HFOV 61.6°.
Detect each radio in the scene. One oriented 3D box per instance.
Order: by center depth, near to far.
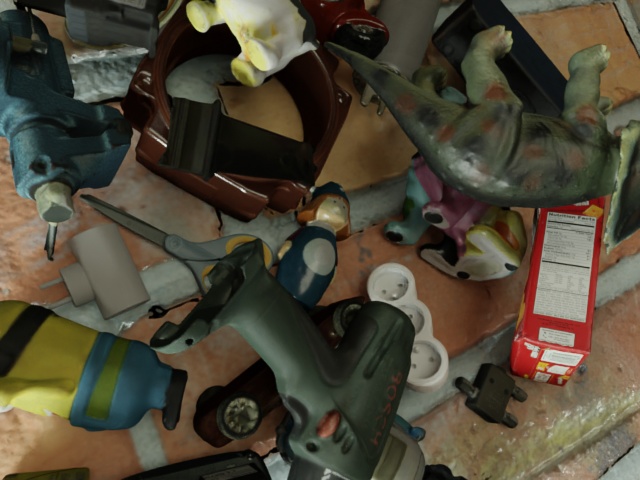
[{"bbox_3d":[0.256,-0.219,0.715,0.229,0.073,0.131,45,41,-7],"label":"radio"}]

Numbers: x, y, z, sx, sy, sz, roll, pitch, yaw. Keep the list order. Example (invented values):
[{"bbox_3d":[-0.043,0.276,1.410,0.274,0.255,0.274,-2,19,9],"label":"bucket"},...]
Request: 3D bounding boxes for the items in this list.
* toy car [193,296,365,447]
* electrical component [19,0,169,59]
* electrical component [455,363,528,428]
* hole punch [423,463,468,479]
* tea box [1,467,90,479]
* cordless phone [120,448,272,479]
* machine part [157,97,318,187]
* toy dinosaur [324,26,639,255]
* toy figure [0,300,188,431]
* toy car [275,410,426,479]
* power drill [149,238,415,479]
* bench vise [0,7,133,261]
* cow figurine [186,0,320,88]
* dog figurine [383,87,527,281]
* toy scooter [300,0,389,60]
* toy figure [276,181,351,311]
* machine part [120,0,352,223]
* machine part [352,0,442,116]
[{"bbox_3d":[-0.030,0.120,0.510,0.202,0.089,0.053,-34,92,-29],"label":"toy car"},{"bbox_3d":[-0.194,-0.212,0.463,0.119,0.048,0.075,14,69,-16],"label":"electrical component"},{"bbox_3d":[0.203,0.179,0.637,0.094,0.021,0.063,37,64,-10],"label":"electrical component"},{"bbox_3d":[0.131,0.297,0.516,0.116,0.142,0.092,-45,99,-16],"label":"hole punch"},{"bbox_3d":[-0.207,0.262,0.388,0.068,0.098,0.169,6,76,-22],"label":"tea box"},{"bbox_3d":[-0.102,0.285,0.451,0.146,0.089,0.184,-3,89,-26],"label":"cordless phone"},{"bbox_3d":[-0.068,-0.081,0.479,0.139,0.039,0.084,13,66,-19],"label":"machine part"},{"bbox_3d":[0.192,-0.095,0.530,0.405,0.131,0.192,7,65,8],"label":"toy dinosaur"},{"bbox_3d":[-0.199,0.107,0.443,0.180,0.082,0.089,13,53,-13],"label":"toy figure"},{"bbox_3d":[0.044,0.202,0.515,0.161,0.103,0.109,40,63,-12],"label":"toy car"},{"bbox_3d":[-0.026,0.117,0.415,0.207,0.086,0.232,42,62,-13],"label":"power drill"},{"bbox_3d":[-0.286,-0.106,0.425,0.240,0.129,0.223,0,68,-42],"label":"bench vise"},{"bbox_3d":[-0.075,-0.232,0.497,0.098,0.068,0.167,-40,94,-27],"label":"cow figurine"},{"bbox_3d":[0.176,-0.082,0.648,0.191,0.108,0.219,29,64,-14],"label":"dog figurine"},{"bbox_3d":[0.001,-0.279,0.626,0.184,0.075,0.135,21,58,3],"label":"toy scooter"},{"bbox_3d":[-0.001,-0.001,0.575,0.064,0.058,0.154,47,55,-44],"label":"toy figure"},{"bbox_3d":[-0.081,-0.138,0.557,0.201,0.087,0.201,30,65,-14],"label":"machine part"},{"bbox_3d":[0.100,-0.256,0.674,0.079,0.079,0.243,27,66,-16],"label":"machine part"}]
